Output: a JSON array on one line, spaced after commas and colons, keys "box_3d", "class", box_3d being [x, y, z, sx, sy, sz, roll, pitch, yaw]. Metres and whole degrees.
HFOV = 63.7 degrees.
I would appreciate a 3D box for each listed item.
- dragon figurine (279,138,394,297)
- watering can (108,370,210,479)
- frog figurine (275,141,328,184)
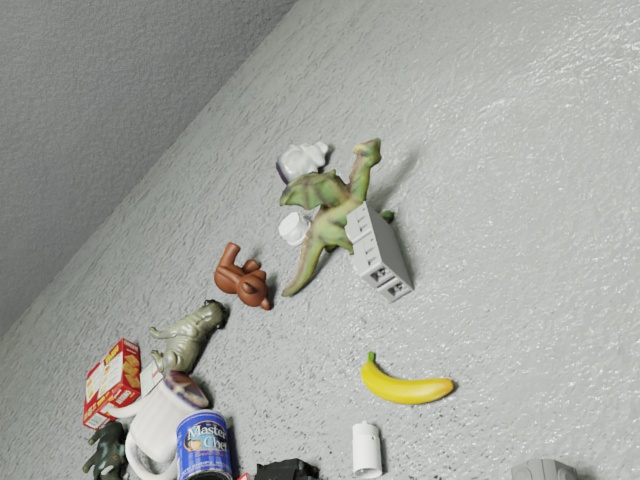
[{"box_3d": [0.003, -0.057, 1.130, 0.410, 0.239, 0.124, -45, 37, 3], "class": "dragon figurine"}, {"box_3d": [-0.383, 0.405, 1.203, 0.350, 0.102, 0.226, 22, 74, 47], "class": "watering can"}, {"box_3d": [-0.042, -0.218, 1.466, 0.159, 0.121, 0.139, -34, 67, 7], "class": "frog figurine"}]
